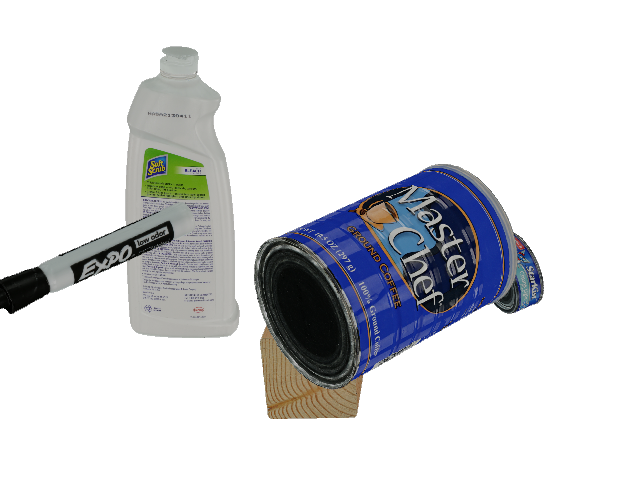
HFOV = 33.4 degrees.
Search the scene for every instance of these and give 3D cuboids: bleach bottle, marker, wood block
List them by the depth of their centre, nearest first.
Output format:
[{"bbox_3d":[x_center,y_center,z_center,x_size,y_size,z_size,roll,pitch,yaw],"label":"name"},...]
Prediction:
[{"bbox_3d":[-0.122,0.009,0.579,0.120,0.020,0.020,-26,15,-33],"label":"marker"},{"bbox_3d":[-0.115,-0.040,0.916,0.102,0.251,0.068,1,25,-8],"label":"bleach bottle"},{"bbox_3d":[0.000,0.099,1.120,0.091,0.090,0.206,-2,19,7],"label":"wood block"}]

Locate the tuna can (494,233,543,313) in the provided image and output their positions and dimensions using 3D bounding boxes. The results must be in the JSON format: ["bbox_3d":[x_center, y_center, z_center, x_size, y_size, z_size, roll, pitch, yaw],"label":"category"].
[{"bbox_3d":[0.203,0.035,1.158,0.033,0.086,0.086,-21,6,-16],"label":"tuna can"}]

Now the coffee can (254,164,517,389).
[{"bbox_3d":[0.043,0.021,0.694,0.140,0.103,0.103,-25,14,-31],"label":"coffee can"}]
